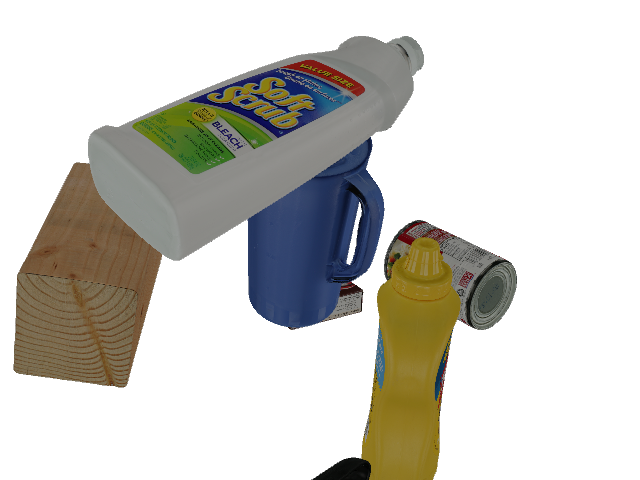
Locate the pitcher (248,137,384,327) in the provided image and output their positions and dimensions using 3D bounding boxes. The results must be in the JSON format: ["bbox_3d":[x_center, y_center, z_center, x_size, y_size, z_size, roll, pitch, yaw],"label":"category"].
[{"bbox_3d":[-0.014,-0.015,1.187,0.145,0.243,0.149,3,41,-4],"label":"pitcher"}]

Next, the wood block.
[{"bbox_3d":[-0.184,0.021,0.886,0.090,0.091,0.206,9,27,-5],"label":"wood block"}]

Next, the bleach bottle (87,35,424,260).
[{"bbox_3d":[-0.030,-0.085,0.744,0.250,0.068,0.103,-33,57,-29],"label":"bleach bottle"}]

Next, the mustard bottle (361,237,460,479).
[{"bbox_3d":[0.064,0.084,0.757,0.058,0.192,0.096,7,31,6],"label":"mustard bottle"}]

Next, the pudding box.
[{"bbox_3d":[-0.014,0.074,1.407,0.113,0.039,0.090,-14,26,-29],"label":"pudding box"}]

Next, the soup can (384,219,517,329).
[{"bbox_3d":[0.117,0.030,0.962,0.068,0.068,0.102,0,21,-46],"label":"soup can"}]

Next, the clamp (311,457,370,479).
[{"bbox_3d":[-0.051,0.194,0.635,0.210,0.036,0.164,-4,28,1],"label":"clamp"}]
